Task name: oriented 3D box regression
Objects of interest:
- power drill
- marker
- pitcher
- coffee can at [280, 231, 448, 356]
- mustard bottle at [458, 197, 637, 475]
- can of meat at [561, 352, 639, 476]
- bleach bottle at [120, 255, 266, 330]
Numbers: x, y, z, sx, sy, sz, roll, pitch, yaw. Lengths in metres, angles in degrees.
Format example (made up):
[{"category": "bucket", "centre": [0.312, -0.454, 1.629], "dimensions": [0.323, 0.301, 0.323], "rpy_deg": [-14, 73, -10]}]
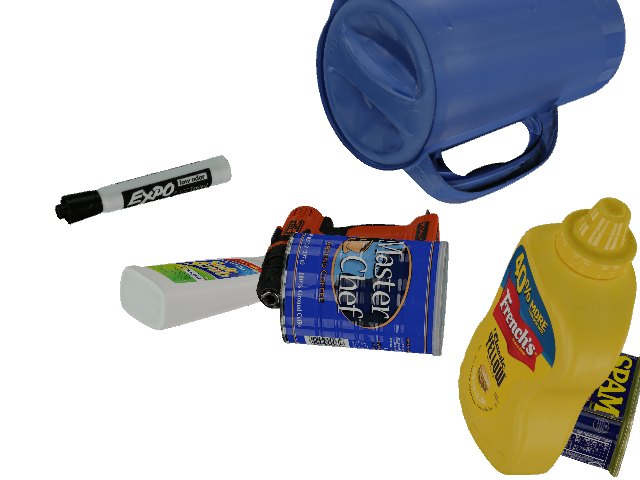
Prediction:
[{"category": "power drill", "centre": [0.033, 0.018, 1.163], "dimensions": [0.188, 0.057, 0.184], "rpy_deg": [2, 31, 12]}, {"category": "marker", "centre": [-0.117, -0.034, 0.709], "dimensions": [0.120, 0.020, 0.020], "rpy_deg": [-17, 8, -26]}, {"category": "pitcher", "centre": [0.131, -0.135, 0.841], "dimensions": [0.242, 0.149, 0.145], "rpy_deg": [-19, 34, -34]}, {"category": "coffee can", "centre": [0.042, 0.047, 0.959], "dimensions": [0.140, 0.103, 0.102], "rpy_deg": [4, 1, 9]}, {"category": "mustard bottle", "centre": [0.133, 0.048, 0.611], "dimensions": [0.058, 0.096, 0.192], "rpy_deg": [2, -42, -12]}, {"category": "can of meat", "centre": [0.199, 0.122, 0.824], "dimensions": [0.084, 0.057, 0.102], "rpy_deg": [15, 40, 16]}, {"category": "bleach bottle", "centre": [-0.136, 0.057, 1.431], "dimensions": [0.250, 0.068, 0.103], "rpy_deg": [-11, 27, -43]}]
